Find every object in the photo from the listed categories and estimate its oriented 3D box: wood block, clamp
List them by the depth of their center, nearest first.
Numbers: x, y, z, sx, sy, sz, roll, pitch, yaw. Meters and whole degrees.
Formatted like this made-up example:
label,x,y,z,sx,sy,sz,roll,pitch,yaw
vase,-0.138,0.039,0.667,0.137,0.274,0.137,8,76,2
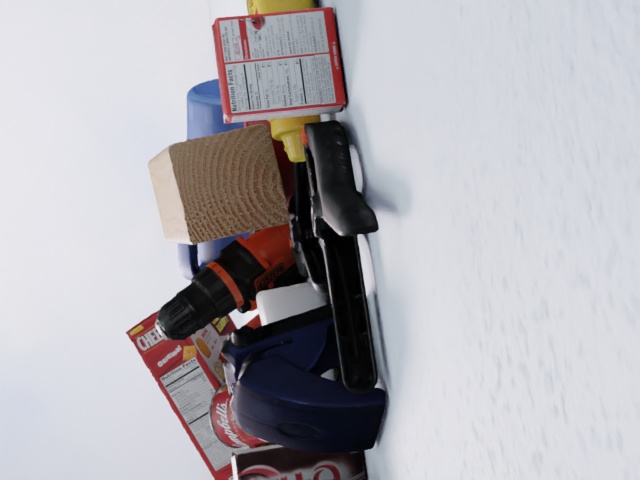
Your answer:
label,x,y,z,sx,sy,sz,roll,pitch,yaw
clamp,0.014,-0.007,0.755,0.210,0.036,0.164,-103,8,-52
clamp,-0.006,0.001,0.930,0.171,0.039,0.120,96,170,-75
wood block,-0.101,-0.049,1.004,0.206,0.090,0.090,-177,73,-76

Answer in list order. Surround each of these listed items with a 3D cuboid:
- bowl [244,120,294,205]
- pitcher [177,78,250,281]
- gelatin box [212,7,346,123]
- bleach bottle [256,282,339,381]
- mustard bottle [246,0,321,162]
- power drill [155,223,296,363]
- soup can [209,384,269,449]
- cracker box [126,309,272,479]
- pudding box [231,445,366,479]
label,x,y,z,sx,sy,sz,roll,pitch,yaw
bowl,-0.045,-0.101,1.071,0.162,0.055,0.162,172,90,-84
pitcher,-0.110,-0.069,1.314,0.149,0.145,0.243,-115,21,-66
gelatin box,-0.030,-0.126,0.771,0.030,0.089,0.073,135,128,-81
bleach bottle,-0.005,0.166,0.998,0.102,0.068,0.251,85,174,-88
mustard bottle,-0.028,-0.157,0.856,0.096,0.058,0.191,140,122,-76
power drill,-0.077,0.074,1.101,0.057,0.184,0.187,46,161,27
soup can,-0.054,0.172,1.084,0.102,0.068,0.068,-17,77,39
cracker box,-0.118,0.169,1.223,0.214,0.072,0.164,58,-169,3
pudding box,-0.016,0.219,0.918,0.039,0.113,0.090,158,105,-77
